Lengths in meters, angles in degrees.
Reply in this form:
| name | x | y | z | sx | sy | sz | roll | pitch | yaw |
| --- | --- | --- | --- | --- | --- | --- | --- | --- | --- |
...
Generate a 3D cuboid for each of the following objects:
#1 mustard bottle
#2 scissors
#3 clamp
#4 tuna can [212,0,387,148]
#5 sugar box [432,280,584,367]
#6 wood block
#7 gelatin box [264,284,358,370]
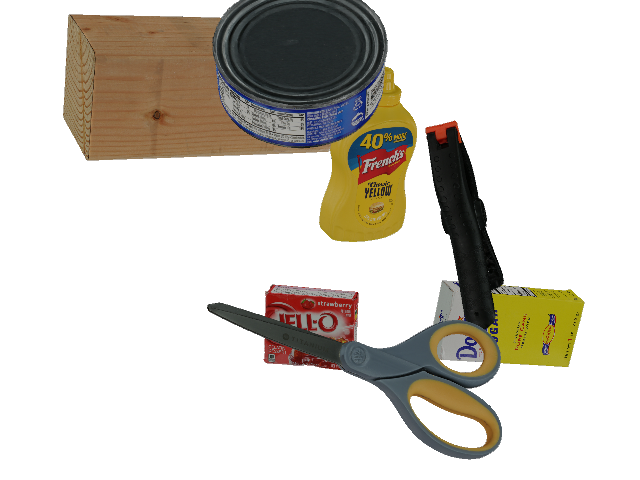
| name | x | y | z | sx | sy | sz | roll | pitch | yaw |
| --- | --- | --- | --- | --- | --- | --- | --- | --- | --- |
| mustard bottle | 0.055 | -0.094 | 1.145 | 0.096 | 0.192 | 0.058 | -7 | 33 | -25 |
| scissors | 0.035 | 0.062 | 0.666 | 0.201 | 0.096 | 0.016 | 35 | -30 | -7 |
| clamp | 0.121 | -0.011 | 0.895 | 0.039 | 0.171 | 0.120 | -17 | 19 | 12 |
| tuna can | -0.010 | -0.088 | 0.533 | 0.086 | 0.086 | 0.034 | 0 | -35 | 0 |
| sugar box | 0.229 | 0.104 | 1.314 | 0.176 | 0.093 | 0.048 | 3 | 18 | -17 |
| wood block | -0.095 | -0.126 | 0.868 | 0.205 | 0.091 | 0.090 | -4 | 32 | -25 |
| gelatin box | -0.009 | 0.084 | 1.030 | 0.089 | 0.073 | 0.030 | 5 | 15 | 10 |
